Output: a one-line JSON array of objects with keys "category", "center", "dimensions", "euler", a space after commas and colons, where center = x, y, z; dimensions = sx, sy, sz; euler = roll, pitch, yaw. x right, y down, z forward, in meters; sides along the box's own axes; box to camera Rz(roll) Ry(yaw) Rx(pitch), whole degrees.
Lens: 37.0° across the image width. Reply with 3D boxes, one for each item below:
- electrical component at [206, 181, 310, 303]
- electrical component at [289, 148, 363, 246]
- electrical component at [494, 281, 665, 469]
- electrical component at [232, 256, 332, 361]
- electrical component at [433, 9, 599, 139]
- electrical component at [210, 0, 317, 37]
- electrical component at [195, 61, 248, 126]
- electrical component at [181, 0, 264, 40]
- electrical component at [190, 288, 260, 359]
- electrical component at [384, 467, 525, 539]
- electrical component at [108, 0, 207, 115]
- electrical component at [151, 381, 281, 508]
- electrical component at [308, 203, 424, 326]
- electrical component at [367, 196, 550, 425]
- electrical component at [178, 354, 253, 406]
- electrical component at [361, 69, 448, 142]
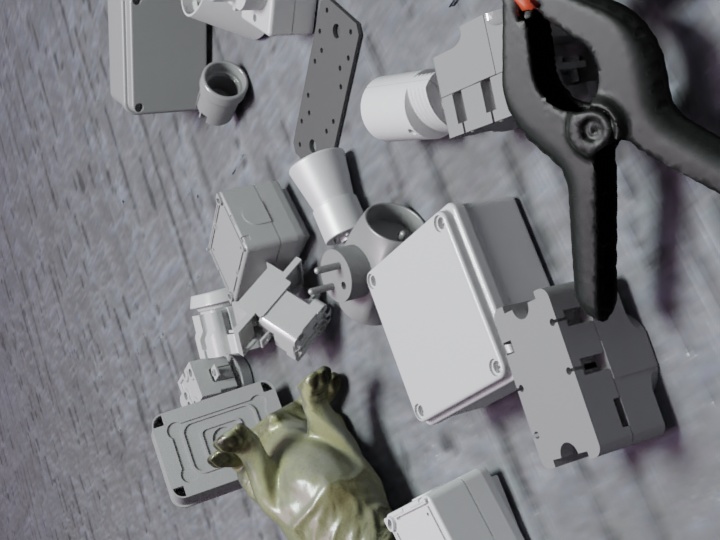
[{"category": "electrical component", "center": [-0.085, -0.020, 0.891], "dimensions": [0.061, 0.061, 0.096], "euler": [62, 153, 26]}, {"category": "electrical component", "center": [-0.020, -0.051, 0.789], "dimensions": [0.044, 0.044, 0.065], "euler": [-39, 70, 56]}, {"category": "electrical component", "center": [0.120, 0.053, 0.576], "dimensions": [0.050, 0.056, 0.089], "euler": [-34, 70, 57]}, {"category": "electrical component", "center": [-0.061, 0.035, 0.851], "dimensions": [0.064, 0.081, 0.042], "euler": [31, 155, 19]}, {"category": "electrical component", "center": [0.086, -0.110, 0.586], "dimensions": [0.089, 0.050, 0.055], "euler": [-12, 90, 59]}, {"category": "electrical component", "center": [-0.075, -0.210, 0.793], "dimensions": [0.047, 0.077, 0.065], "euler": [42, 133, 45]}, {"category": "electrical component", "center": [-0.120, -0.150, 0.923], "dimensions": [0.040, 0.040, 0.046], "euler": [68, 153, 18]}, {"category": "electrical component", "center": [-0.105, -0.241, 0.864], "dimensions": [0.099, 0.064, 0.099], "euler": [-28, 58, 59]}, {"category": "electrical component", "center": [-0.120, 0.045, 0.966], "dimensions": [0.078, 0.058, 0.057], "euler": [-11, 93, 60]}, {"category": "electrical component", "center": [0.072, 0.184, 0.696], "dimensions": [0.096, 0.061, 0.062], "euler": [62, 146, 12]}, {"category": "electrical component", "center": [-0.181, -0.201, 0.970], "dimensions": [0.057, 0.078, 0.113], "euler": [36, 129, 53]}, {"category": "electrical component", "center": [-0.119, 0.152, 0.937], "dimensions": [0.057, 0.113, 0.078], "euler": [111, 139, -68]}, {"category": "electrical component", "center": [0.000, 0.000, 0.733], "dimensions": [0.043, 0.079, 0.077], "euler": [50, 139, 34]}, {"category": "electrical component", "center": [0.065, 0.026, 0.657], "dimensions": [0.109, 0.056, 0.108], "euler": [-42, 64, 55]}, {"category": "electrical component", "center": [-0.134, 0.106, 1.008], "dimensions": [0.048, 0.055, 0.066], "euler": [65, 146, 22]}, {"category": "electrical component", "center": [0.040, -0.103, 0.671], "dimensions": [0.081, 0.043, 0.043], "euler": [7, 106, 58]}]
